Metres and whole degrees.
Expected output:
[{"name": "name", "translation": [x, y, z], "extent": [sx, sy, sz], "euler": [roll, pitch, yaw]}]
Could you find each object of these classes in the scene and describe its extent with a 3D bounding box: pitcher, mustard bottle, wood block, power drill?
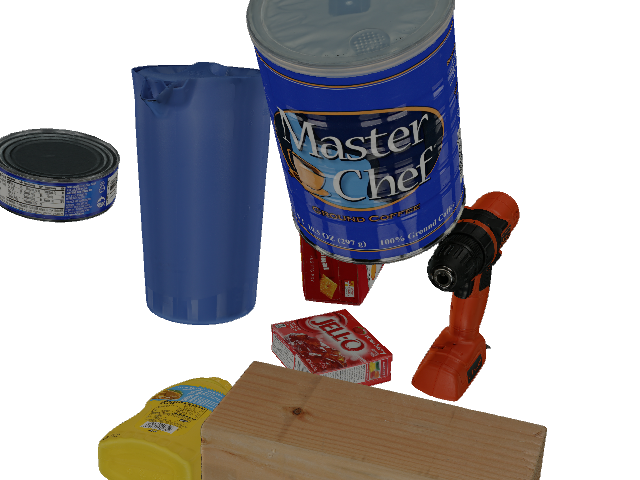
[{"name": "pitcher", "translation": [-0.108, -0.050, 1.033], "extent": [0.149, 0.243, 0.145], "euler": [-2, 15, -17]}, {"name": "mustard bottle", "translation": [-0.130, 0.179, 1.038], "extent": [0.096, 0.058, 0.191], "euler": [7, 17, 17]}, {"name": "wood block", "translation": [0.034, 0.157, 0.699], "extent": [0.206, 0.090, 0.090], "euler": [11, 27, 18]}, {"name": "power drill", "translation": [0.137, 0.060, 1.040], "extent": [0.057, 0.188, 0.184], "euler": [20, 30, 20]}]

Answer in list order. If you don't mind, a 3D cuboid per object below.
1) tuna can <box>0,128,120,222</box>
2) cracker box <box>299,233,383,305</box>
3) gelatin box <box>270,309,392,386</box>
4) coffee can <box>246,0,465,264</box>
[{"name": "tuna can", "translation": [-0.182, -0.045, 0.735], "extent": [0.086, 0.034, 0.086], "euler": [8, 27, -4]}, {"name": "cracker box", "translation": [0.034, -0.045, 1.196], "extent": [0.072, 0.164, 0.213], "euler": [2, 22, 16]}, {"name": "gelatin box", "translation": [0.008, 0.093, 0.897], "extent": [0.073, 0.030, 0.089], "euler": [-10, 27, -23]}, {"name": "coffee can", "translation": [0.024, -0.071, 0.570], "extent": [0.103, 0.102, 0.140], "euler": [0, -42, 11]}]
